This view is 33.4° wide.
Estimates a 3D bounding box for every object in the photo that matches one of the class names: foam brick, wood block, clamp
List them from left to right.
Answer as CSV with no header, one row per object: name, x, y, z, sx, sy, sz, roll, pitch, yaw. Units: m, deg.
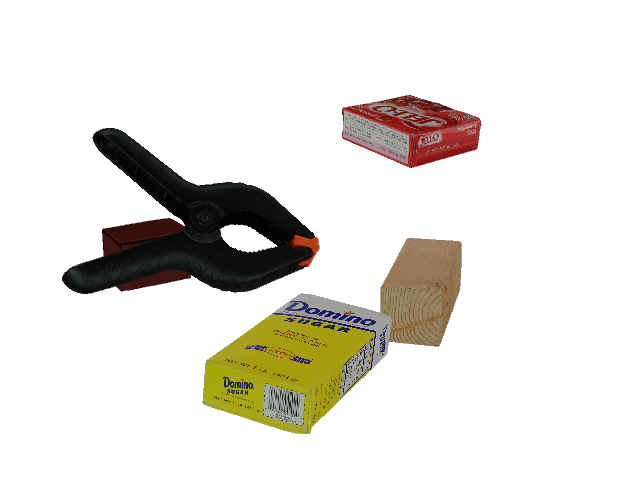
foam brick,-0.175,0.013,1.076,0.078,0.051,0.053,-11,22,-28
clamp,-0.087,-0.018,0.730,0.171,0.120,0.039,4,-18,-17
wood block,0.156,0.074,1.621,0.091,0.090,0.206,4,21,14

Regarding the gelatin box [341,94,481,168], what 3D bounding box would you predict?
gelatin box,0.072,-0.090,0.857,0.073,0.030,0.089,-16,28,-33

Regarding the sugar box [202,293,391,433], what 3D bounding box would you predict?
sugar box,-0.014,0.096,0.887,0.093,0.048,0.176,14,23,20
